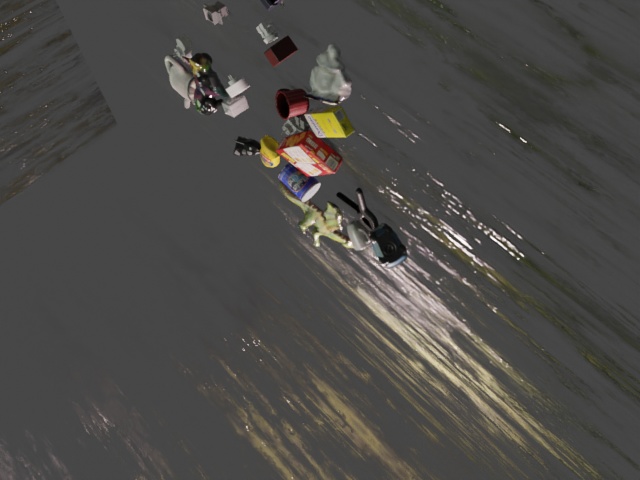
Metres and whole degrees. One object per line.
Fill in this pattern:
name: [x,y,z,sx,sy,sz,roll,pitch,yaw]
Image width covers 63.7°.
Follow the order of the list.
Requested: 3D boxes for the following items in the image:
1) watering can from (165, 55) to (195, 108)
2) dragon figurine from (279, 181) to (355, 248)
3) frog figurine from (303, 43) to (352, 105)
watering can: [-0.579,-0.667,2.282,0.227,0.105,0.340,39,162,22]
dragon figurine: [0.007,-0.109,2.162,0.407,0.124,0.240,51,143,-14]
frog figurine: [0.032,-0.463,1.428,0.139,0.123,0.157,37,123,48]
